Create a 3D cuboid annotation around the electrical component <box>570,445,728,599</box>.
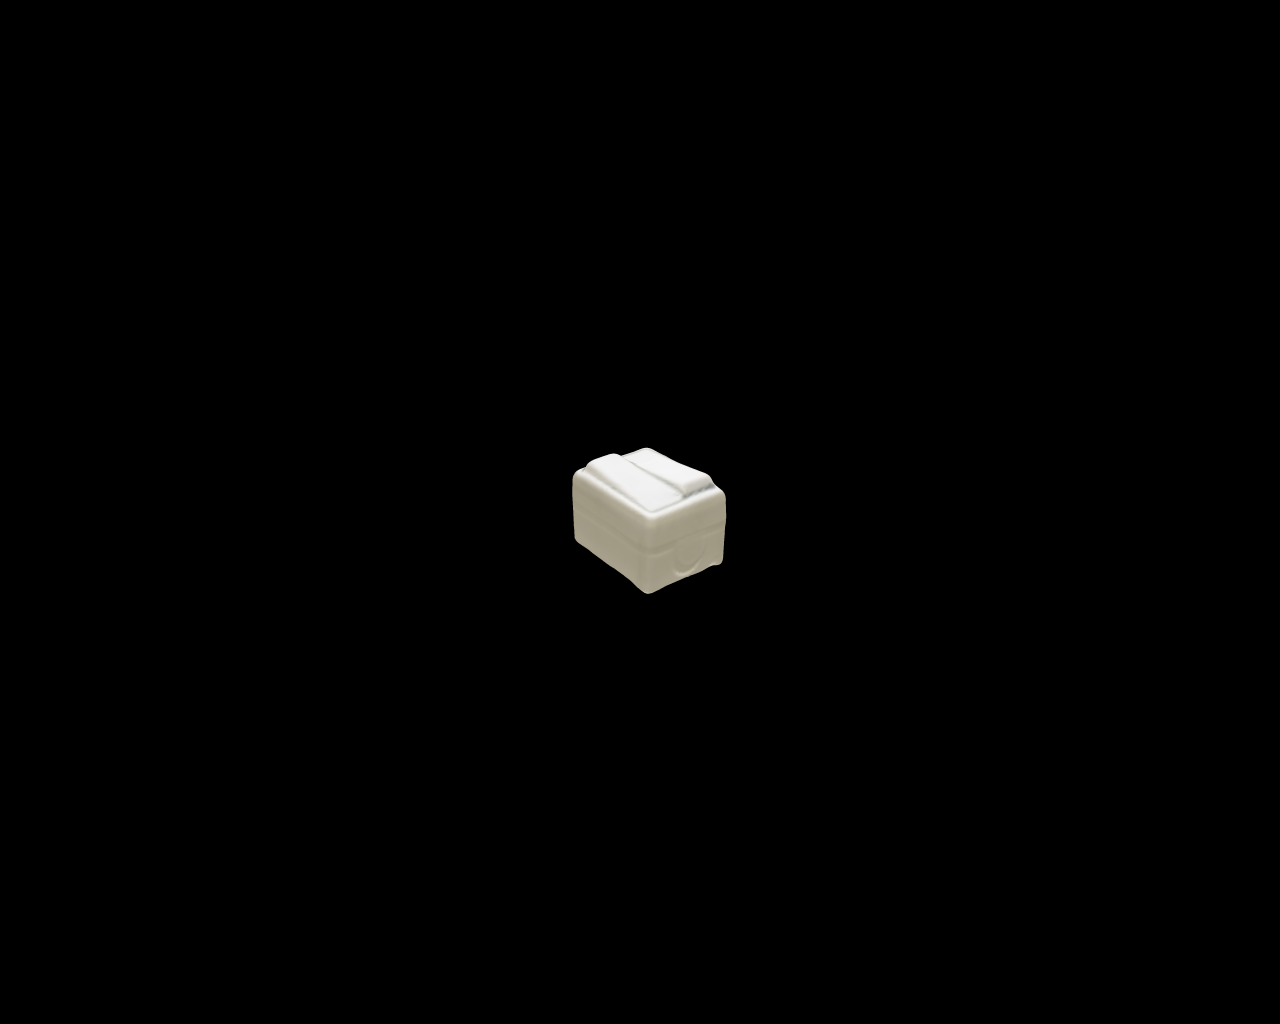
[{"bbox_3d":[0.001,-0.003,0.650,0.062,0.061,0.096,-20,35,-31],"label":"electrical component"}]
